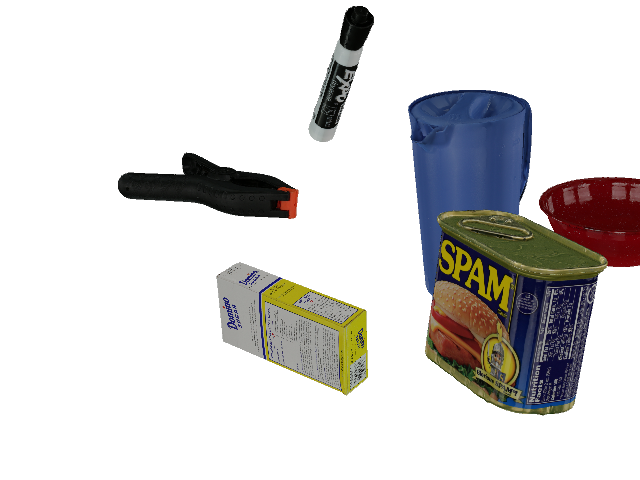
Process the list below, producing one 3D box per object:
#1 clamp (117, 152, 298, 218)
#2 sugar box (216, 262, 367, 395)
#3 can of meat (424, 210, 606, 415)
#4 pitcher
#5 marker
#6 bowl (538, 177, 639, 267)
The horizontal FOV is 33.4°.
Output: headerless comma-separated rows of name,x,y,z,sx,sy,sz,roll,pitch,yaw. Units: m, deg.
clamp,-0.105,-0.049,1.021,0.172,0.039,0.120,14,28,34
sugar box,-0.031,0.093,1.159,0.176,0.093,0.048,22,38,34
can of meat,0.102,0.037,0.585,0.057,0.084,0.102,-3,19,-26
pitcher,0.183,-0.053,1.268,0.149,0.243,0.145,-3,24,5
marker,0.013,-0.109,0.705,0.020,0.020,0.121,0,-33,-14
bowl,0.309,-0.015,1.111,0.162,0.055,0.162,-3,23,1
